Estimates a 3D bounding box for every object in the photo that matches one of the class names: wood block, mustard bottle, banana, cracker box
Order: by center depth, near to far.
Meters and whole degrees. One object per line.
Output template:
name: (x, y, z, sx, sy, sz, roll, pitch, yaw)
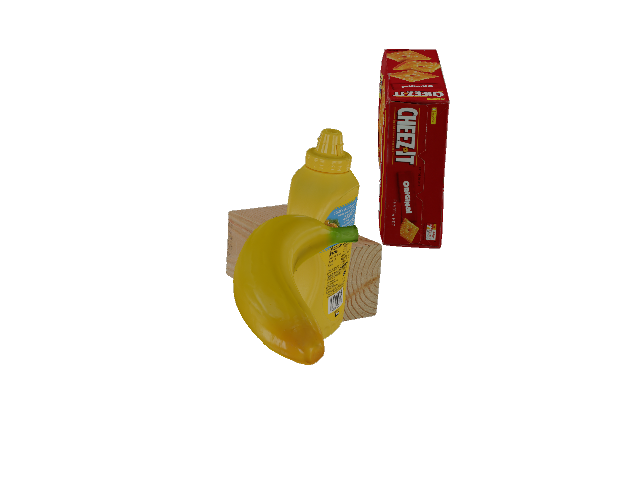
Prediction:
banana: (-0.020, 0.020, 0.660, 0.070, 0.037, 0.197, -2, 22, 9)
mustard bottle: (-0.001, -0.007, 0.972, 0.058, 0.192, 0.096, 17, 23, 23)
cracker box: (0.100, -0.109, 1.186, 0.072, 0.164, 0.213, 1, 24, 3)
wood block: (-0.025, 0.025, 1.300, 0.090, 0.090, 0.206, -7, 19, -34)
